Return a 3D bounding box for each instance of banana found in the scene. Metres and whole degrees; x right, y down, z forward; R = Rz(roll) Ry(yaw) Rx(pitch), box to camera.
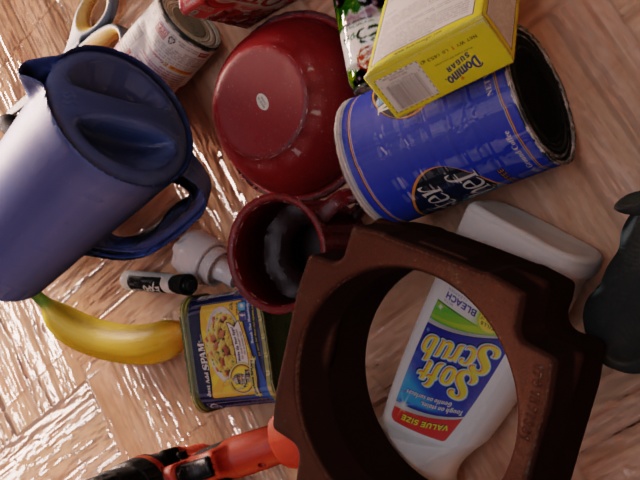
[{"bbox_3d":[-0.189,0.086,0.977,0.198,0.069,0.037,9,57,30],"label":"banana"}]

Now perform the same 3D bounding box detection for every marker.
[{"bbox_3d":[-0.143,0.037,0.944,0.121,0.020,0.020,1,92,55],"label":"marker"}]

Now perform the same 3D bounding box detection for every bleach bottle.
[{"bbox_3d":[0.108,0.102,0.784,0.103,0.067,0.251,31,110,30],"label":"bleach bottle"}]

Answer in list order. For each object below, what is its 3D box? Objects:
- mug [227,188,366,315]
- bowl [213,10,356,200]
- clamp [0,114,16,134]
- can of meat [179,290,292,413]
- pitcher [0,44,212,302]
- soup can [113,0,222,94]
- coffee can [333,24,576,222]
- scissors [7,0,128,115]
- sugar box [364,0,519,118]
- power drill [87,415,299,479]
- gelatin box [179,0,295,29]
[{"bbox_3d":[-0.006,0.001,0.841,0.117,0.081,0.093,-49,67,25],"label":"mug"},{"bbox_3d":[-0.034,-0.110,0.872,0.162,0.055,0.162,2,93,33],"label":"bowl"},{"bbox_3d":[-0.257,-0.069,1.029,0.172,0.039,0.120,-5,95,30],"label":"clamp"},{"bbox_3d":[-0.065,0.090,0.898,0.084,0.057,0.102,-11,86,31],"label":"can of meat"},{"bbox_3d":[-0.217,-0.039,0.915,0.243,0.144,0.149,-38,74,39],"label":"pitcher"},{"bbox_3d":[-0.143,-0.158,0.933,0.102,0.068,0.068,-42,70,27],"label":"soup can"},{"bbox_3d":[0.095,-0.078,0.760,0.141,0.102,0.103,-21,81,32],"label":"coffee can"},{"bbox_3d":[-0.248,-0.182,1.031,0.202,0.016,0.096,-11,75,41],"label":"scissors"},{"bbox_3d":[0.090,-0.166,0.732,0.093,0.176,0.048,-22,122,32],"label":"sugar box"},{"bbox_3d":[-0.080,0.176,0.848,0.188,0.184,0.057,-21,82,22],"label":"power drill"},{"bbox_3d":[-0.062,-0.204,0.866,0.073,0.089,0.030,-23,79,31],"label":"gelatin box"}]
